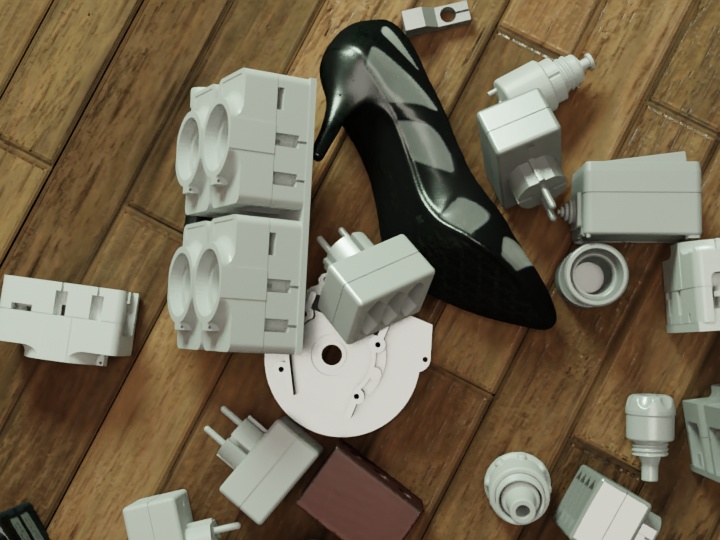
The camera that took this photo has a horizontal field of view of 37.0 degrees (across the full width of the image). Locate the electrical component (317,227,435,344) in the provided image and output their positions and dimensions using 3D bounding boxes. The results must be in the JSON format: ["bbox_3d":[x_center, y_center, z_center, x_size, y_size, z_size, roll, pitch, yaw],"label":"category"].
[{"bbox_3d":[0.000,0.000,0.746,0.066,0.047,0.076,-24,60,-30],"label":"electrical component"}]

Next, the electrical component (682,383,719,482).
[{"bbox_3d":[0.328,0.101,0.732,0.186,0.105,0.060,-8,86,2],"label":"electrical component"}]

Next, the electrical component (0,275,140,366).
[{"bbox_3d":[-0.213,0.038,0.785,0.089,0.050,0.055,8,86,3],"label":"electrical component"}]

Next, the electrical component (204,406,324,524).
[{"bbox_3d":[-0.077,0.131,0.775,0.077,0.047,0.065,40,89,5],"label":"electrical component"}]

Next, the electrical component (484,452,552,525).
[{"bbox_3d":[0.112,0.158,0.756,0.048,0.062,0.048,1,99,4],"label":"electrical component"}]

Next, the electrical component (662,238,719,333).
[{"bbox_3d":[0.296,0.008,0.747,0.150,0.089,0.061,-4,86,2],"label":"electrical component"}]

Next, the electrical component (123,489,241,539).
[{"bbox_3d":[-0.120,0.200,0.771,0.076,0.047,0.083,-13,86,1],"label":"electrical component"}]

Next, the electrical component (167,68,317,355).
[{"bbox_3d":[-0.085,-0.037,0.749,0.060,0.105,0.186,5,85,-28],"label":"electrical component"}]

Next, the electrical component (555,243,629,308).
[{"bbox_3d":[0.165,0.005,0.770,0.045,0.055,0.045,0,86,2],"label":"electrical component"}]

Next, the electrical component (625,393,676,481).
[{"bbox_3d":[0.208,0.120,0.771,0.035,0.035,0.061,1,88,2],"label":"electrical component"}]

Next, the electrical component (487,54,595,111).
[{"bbox_3d":[0.135,-0.135,0.788,0.078,0.040,0.040,-28,85,0],"label":"electrical component"}]

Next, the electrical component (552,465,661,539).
[{"bbox_3d":[0.182,0.177,0.743,0.076,0.083,0.047,30,88,4],"label":"electrical component"}]

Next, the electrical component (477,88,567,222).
[{"bbox_3d":[0.120,-0.069,0.753,0.047,0.083,0.075,-23,64,1],"label":"electrical component"}]

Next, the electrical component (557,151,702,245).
[{"bbox_3d":[0.190,-0.051,0.769,0.096,0.061,0.061,0,86,2],"label":"electrical component"}]
